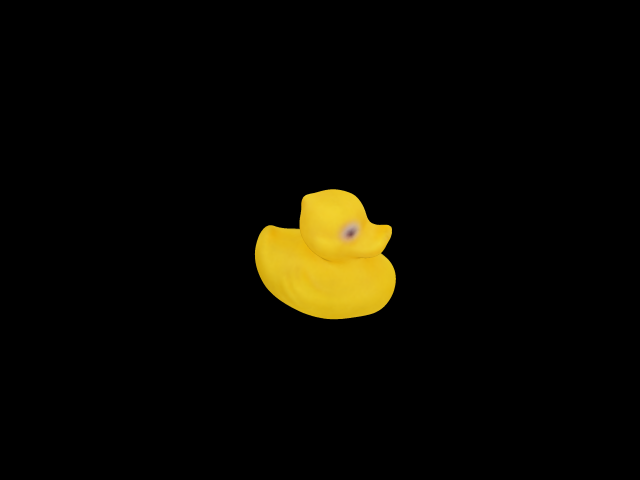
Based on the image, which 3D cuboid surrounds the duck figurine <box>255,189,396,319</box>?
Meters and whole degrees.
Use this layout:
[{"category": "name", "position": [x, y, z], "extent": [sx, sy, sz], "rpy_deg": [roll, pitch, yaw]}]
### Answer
[{"category": "duck figurine", "position": [0.004, 0.001, 0.400], "extent": [0.104, 0.086, 0.077], "rpy_deg": [13, 47, 13]}]
